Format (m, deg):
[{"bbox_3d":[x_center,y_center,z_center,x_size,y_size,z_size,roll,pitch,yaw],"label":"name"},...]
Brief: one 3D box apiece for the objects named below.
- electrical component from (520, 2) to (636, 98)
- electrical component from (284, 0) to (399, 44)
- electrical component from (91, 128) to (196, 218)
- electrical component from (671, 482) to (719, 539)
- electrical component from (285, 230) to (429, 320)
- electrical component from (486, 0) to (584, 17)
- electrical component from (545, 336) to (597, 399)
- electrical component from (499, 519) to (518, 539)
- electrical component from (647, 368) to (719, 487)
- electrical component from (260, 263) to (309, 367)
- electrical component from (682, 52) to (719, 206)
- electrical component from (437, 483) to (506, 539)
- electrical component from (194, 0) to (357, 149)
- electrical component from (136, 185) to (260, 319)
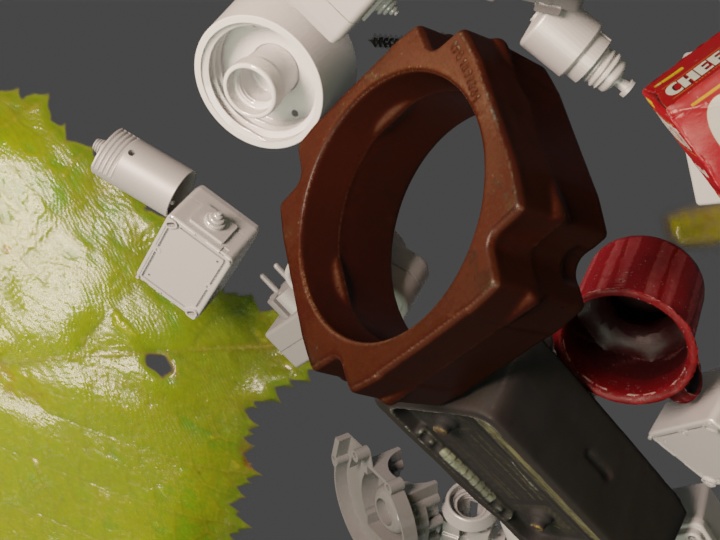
[{"bbox_3d":[0.135,-0.135,0.659,0.078,0.040,0.040,38,131,-3],"label":"electrical component"},{"bbox_3d":[-0.016,-0.190,0.681,0.096,0.061,0.061,43,131,-7],"label":"electrical component"},{"bbox_3d":[-0.176,-0.080,0.855,0.081,0.043,0.043,30,131,5],"label":"electrical component"},{"bbox_3d":[0.248,0.233,0.856,0.109,0.056,0.108,-22,111,37],"label":"electrical component"},{"bbox_3d":[0.000,0.000,0.812,0.095,0.059,0.053,30,131,4],"label":"electrical component"},{"bbox_3d":[0.077,-0.195,0.625,0.121,0.078,0.063,17,158,16],"label":"electrical component"},{"bbox_3d":[0.134,0.075,0.806,0.066,0.047,0.077,41,137,-6],"label":"electrical component"},{"bbox_3d":[0.135,0.197,0.896,0.043,0.043,0.081,-6,120,30],"label":"electrical component"},{"bbox_3d":[0.256,0.103,0.737,0.062,0.061,0.096,38,158,-3],"label":"electrical component"},{"bbox_3d":[-0.048,0.027,0.864,0.076,0.047,0.066,47,130,-11],"label":"electrical component"},{"bbox_3d":[0.234,-0.088,0.637,0.076,0.047,0.083,-5,121,30],"label":"electrical component"},{"bbox_3d":[0.094,0.214,0.929,0.066,0.048,0.055,15,136,17],"label":"electrical component"},{"bbox_3d":[-0.063,-0.136,0.745,0.108,0.060,0.108,14,128,18],"label":"electrical component"},{"bbox_3d":[-0.126,-0.020,0.860,0.062,0.061,0.096,37,131,-1],"label":"electrical component"}]
